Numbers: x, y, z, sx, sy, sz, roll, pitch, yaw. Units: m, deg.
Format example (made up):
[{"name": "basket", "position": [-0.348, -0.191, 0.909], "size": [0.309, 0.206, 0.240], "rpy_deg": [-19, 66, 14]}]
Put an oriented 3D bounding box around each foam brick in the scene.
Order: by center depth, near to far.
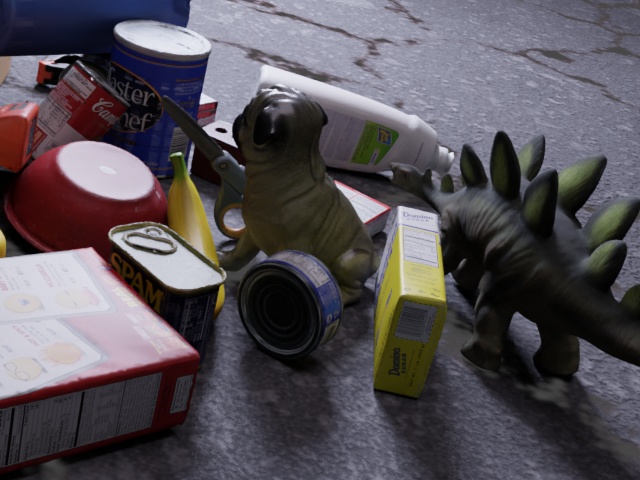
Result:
[{"name": "foam brick", "position": [-0.093, -0.089, 1.161], "size": [0.078, 0.051, 0.052], "rpy_deg": [23, 27, 16]}]

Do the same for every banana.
[{"name": "banana", "position": [-0.112, 0.012, 0.933], "size": [0.037, 0.069, 0.198], "rpy_deg": [-21, 47, 1]}]

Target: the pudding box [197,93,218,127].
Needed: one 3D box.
[{"name": "pudding box", "position": [-0.192, -0.166, 1.280], "size": [0.114, 0.039, 0.089], "rpy_deg": [32, 30, 28]}]

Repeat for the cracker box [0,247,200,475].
[{"name": "cracker box", "position": [-0.217, 0.082, 0.730], "size": [0.213, 0.072, 0.164], "rpy_deg": [-9, 34, -39]}]

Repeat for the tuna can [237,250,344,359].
[{"name": "tuna can", "position": [-0.025, 0.053, 0.871], "size": [0.086, 0.086, 0.033], "rpy_deg": [27, 30, 24]}]

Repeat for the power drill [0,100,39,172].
[{"name": "power drill", "position": [-0.348, -0.107, 0.931], "size": [0.187, 0.057, 0.184], "rpy_deg": [12, 12, -10]}]

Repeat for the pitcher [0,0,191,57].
[{"name": "pitcher", "position": [-0.272, -0.259, 1.148], "size": [0.145, 0.149, 0.242], "rpy_deg": [49, 37, 18]}]

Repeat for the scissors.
[{"name": "scissors", "position": [-0.098, -0.057, 0.987], "size": [0.201, 0.096, 0.016], "rpy_deg": [29, 30, -40]}]

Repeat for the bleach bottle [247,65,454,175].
[{"name": "bleach bottle", "position": [0.035, -0.122, 1.265], "size": [0.250, 0.103, 0.068], "rpy_deg": [17, 31, -11]}]

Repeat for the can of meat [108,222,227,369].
[{"name": "can of meat", "position": [-0.126, 0.047, 0.832], "size": [0.057, 0.084, 0.102], "rpy_deg": [-13, 37, -44]}]

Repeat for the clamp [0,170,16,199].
[{"name": "clamp", "position": [-0.376, -0.078, 1.001], "size": [0.209, 0.036, 0.165], "rpy_deg": [-5, 34, -37]}]

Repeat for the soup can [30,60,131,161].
[{"name": "soup can", "position": [-0.247, -0.118, 1.057], "size": [0.068, 0.102, 0.068], "rpy_deg": [41, 1, -1]}]

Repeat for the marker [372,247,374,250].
[{"name": "marker", "position": [-0.007, 0.001, 1.063], "size": [0.121, 0.020, 0.020], "rpy_deg": [15, 26, 1]}]

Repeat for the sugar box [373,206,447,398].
[{"name": "sugar box", "position": [0.075, 0.048, 0.927], "size": [0.048, 0.093, 0.176], "rpy_deg": [12, 25, -5]}]

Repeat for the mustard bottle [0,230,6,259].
[{"name": "mustard bottle", "position": [-0.309, -0.001, 0.861], "size": [0.096, 0.058, 0.192], "rpy_deg": [-1, 29, -41]}]

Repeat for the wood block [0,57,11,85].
[{"name": "wood block", "position": [-0.404, -0.201, 1.176], "size": [0.090, 0.091, 0.206], "rpy_deg": [11, 26, -8]}]

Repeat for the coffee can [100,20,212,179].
[{"name": "coffee can", "position": [-0.178, -0.150, 1.135], "size": [0.102, 0.140, 0.103], "rpy_deg": [12, 26, -6]}]

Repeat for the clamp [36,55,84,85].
[{"name": "clamp", "position": [-0.272, -0.214, 1.334], "size": [0.120, 0.039, 0.171], "rpy_deg": [22, 30, 26]}]

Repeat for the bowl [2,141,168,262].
[{"name": "bowl", "position": [-0.202, -0.042, 0.972], "size": [0.162, 0.055, 0.162], "rpy_deg": [19, 32, -12]}]

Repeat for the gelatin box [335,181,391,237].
[{"name": "gelatin box", "position": [0.022, -0.025, 1.120], "size": [0.073, 0.030, 0.089], "rpy_deg": [27, 29, 20]}]
